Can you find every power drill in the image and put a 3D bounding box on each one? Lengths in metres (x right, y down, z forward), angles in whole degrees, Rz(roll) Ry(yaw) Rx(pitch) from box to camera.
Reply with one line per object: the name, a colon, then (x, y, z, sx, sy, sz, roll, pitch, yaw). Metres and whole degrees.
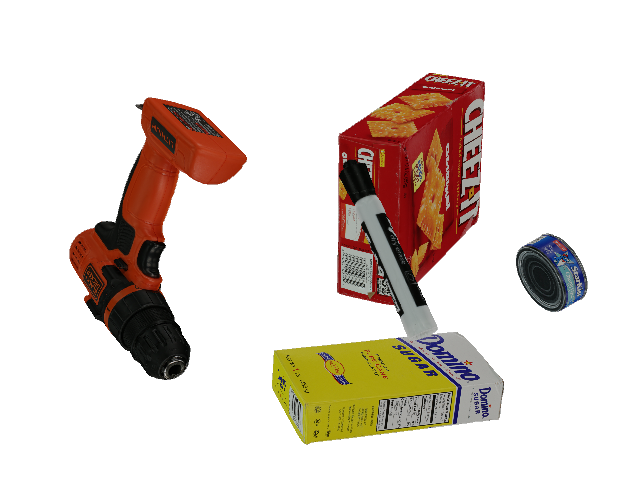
power drill: (-0.130, -0.005, 0.858, 0.057, 0.188, 0.185, 10, 25, -43)

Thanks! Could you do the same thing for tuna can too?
tuna can: (0.262, 0.038, 1.216, 0.033, 0.086, 0.086, -27, 10, -20)

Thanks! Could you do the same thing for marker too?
marker: (0.040, 0.004, 0.656, 0.020, 0.121, 0.020, -20, -18, -7)

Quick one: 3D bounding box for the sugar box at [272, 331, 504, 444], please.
sugar box: (0.056, 0.121, 0.904, 0.176, 0.048, 0.093, -7, 26, -17)

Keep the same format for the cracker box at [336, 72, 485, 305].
cracker box: (0.093, -0.056, 1.046, 0.072, 0.164, 0.213, 13, 29, 26)
